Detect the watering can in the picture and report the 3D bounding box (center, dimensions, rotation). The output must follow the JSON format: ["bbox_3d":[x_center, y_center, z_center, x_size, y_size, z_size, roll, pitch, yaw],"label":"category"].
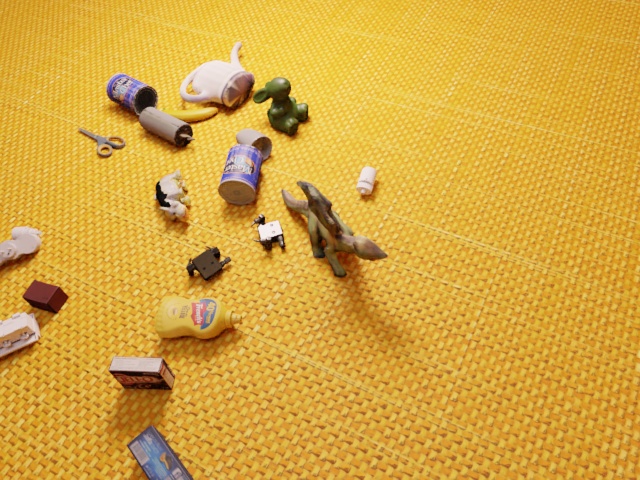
[{"bbox_3d":[-0.313,-0.560,1.741,0.226,0.101,0.354,26,59,23],"label":"watering can"}]

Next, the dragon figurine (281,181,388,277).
[{"bbox_3d":[0.004,-0.062,1.236,0.123,0.237,0.416,-39,60,-16],"label":"dragon figurine"}]
